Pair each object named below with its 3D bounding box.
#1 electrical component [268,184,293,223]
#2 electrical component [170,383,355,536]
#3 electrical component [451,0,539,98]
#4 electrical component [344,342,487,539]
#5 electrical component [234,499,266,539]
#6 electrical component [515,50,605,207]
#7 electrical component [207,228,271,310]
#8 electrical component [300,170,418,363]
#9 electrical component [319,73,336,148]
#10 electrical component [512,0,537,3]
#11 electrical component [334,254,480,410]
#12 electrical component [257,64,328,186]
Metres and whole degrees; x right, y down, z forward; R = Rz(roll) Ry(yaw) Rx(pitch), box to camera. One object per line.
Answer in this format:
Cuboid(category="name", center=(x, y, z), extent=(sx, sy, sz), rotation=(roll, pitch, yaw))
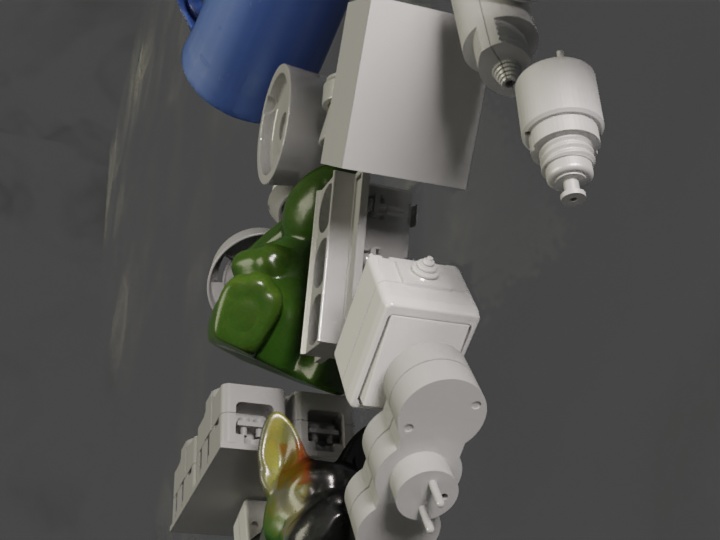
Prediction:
Cuboid(category="electrical component", center=(-0.063, -0.060, 1.004), extent=(0.081, 0.043, 0.043), rotation=(-136, 56, -68))
Cuboid(category="electrical component", center=(-0.082, 0.156, 0.868), extent=(0.186, 0.105, 0.060), rotation=(123, 150, -52))
Cuboid(category="electrical component", center=(0.078, -0.133, 0.609), extent=(0.043, 0.043, 0.081), rotation=(119, 152, -48))
Cuboid(category="electrical component", center=(0.034, 0.118, 0.619), extent=(0.073, 0.052, 0.138), rotation=(-112, 35, -57))
Cuboid(category="electrical component", center=(-0.057, 0.200, 0.838), extent=(0.047, 0.066, 0.076), rotation=(-101, 26, -45))
Cuboid(category="electrical component", center=(0.099, -0.067, 0.523), extent=(0.040, 0.040, 0.078), rotation=(126, 147, -55))
Cuboid(category="electrical component", center=(-0.089, 0.009, 0.967), extent=(0.064, 0.099, 0.099), rotation=(-129, 49, -73))
Cuboid(category="electrical component", center=(0.000, 0.000, 0.748), extent=(0.079, 0.063, 0.121), rotation=(139, 138, -65))
Cuboid(category="electrical component", center=(-0.009, -0.126, 0.867), extent=(0.045, 0.045, 0.055), rotation=(148, 128, -67))
Cuboid(category="electrical component", center=(0.096, -0.200, 0.581), extent=(0.077, 0.044, 0.079), rotation=(122, 150, -51))
Cuboid(category="electrical component", center=(0.030, 0.037, 0.653), extent=(0.061, 0.062, 0.096), rotation=(-109, 33, -54))
Cuboid(category="electrical component", center=(-0.049, -0.125, 0.961), extent=(0.108, 0.060, 0.108), rotation=(-172, 90, -72))
